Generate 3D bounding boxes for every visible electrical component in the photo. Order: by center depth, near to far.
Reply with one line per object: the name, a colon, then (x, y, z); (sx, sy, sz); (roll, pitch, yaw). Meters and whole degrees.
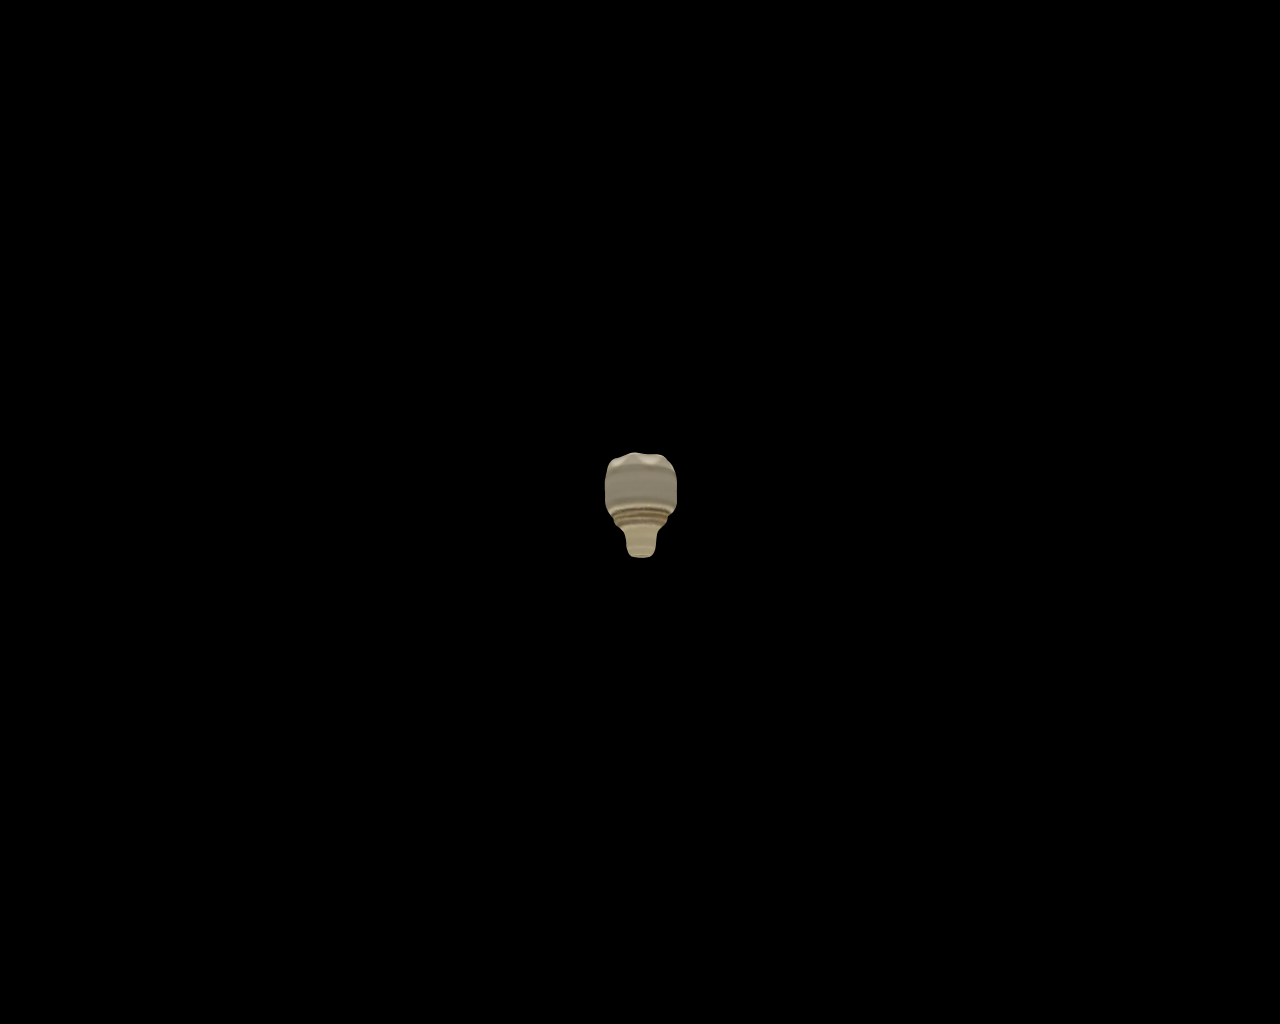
electrical component: (0.001, -0.003, 0.650); (0.043, 0.062, 0.043); (0, -13, 0)
